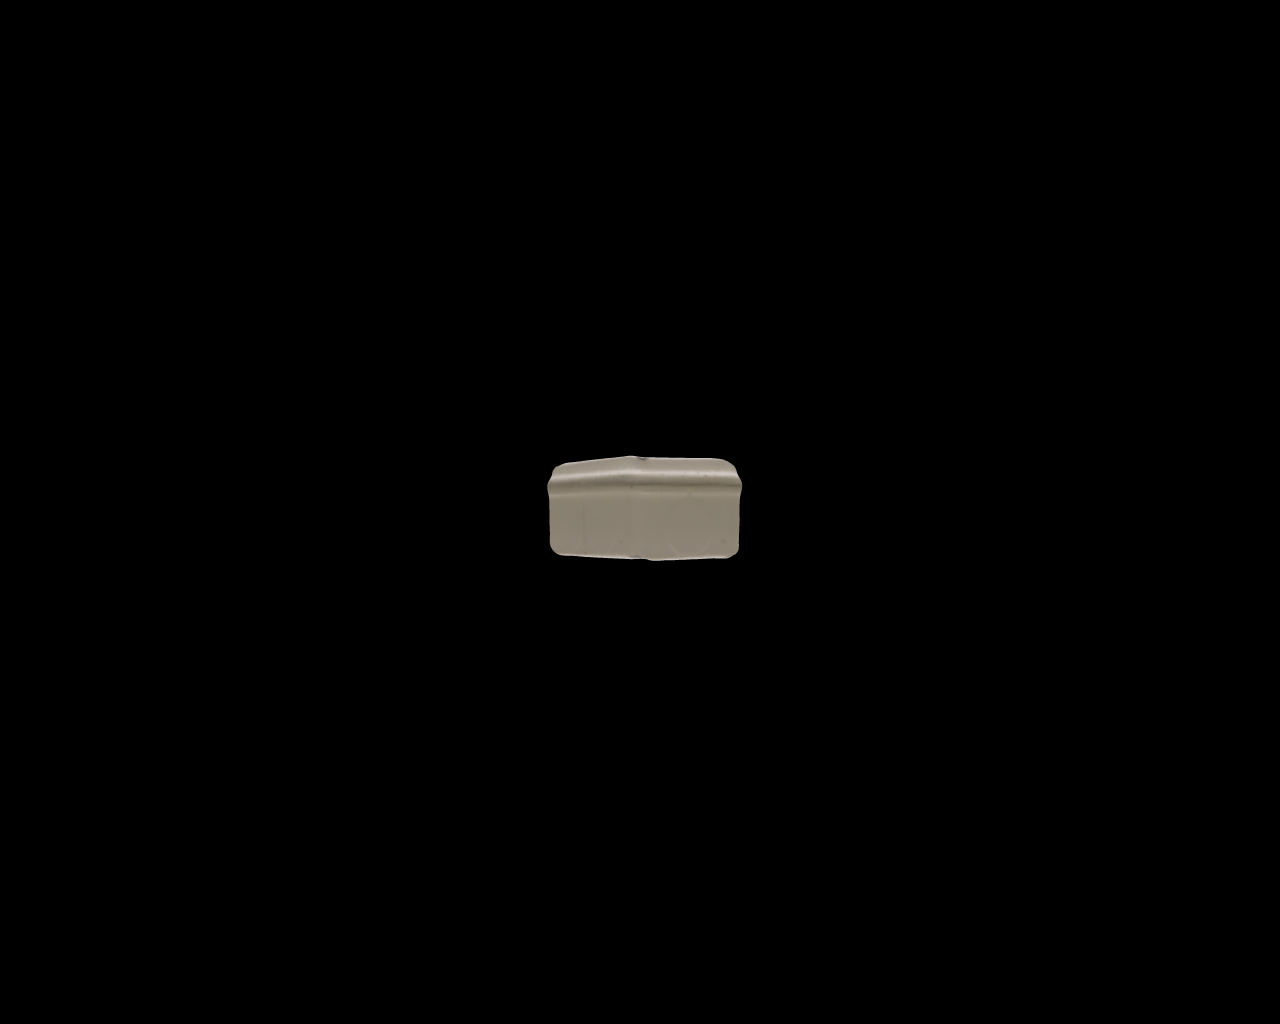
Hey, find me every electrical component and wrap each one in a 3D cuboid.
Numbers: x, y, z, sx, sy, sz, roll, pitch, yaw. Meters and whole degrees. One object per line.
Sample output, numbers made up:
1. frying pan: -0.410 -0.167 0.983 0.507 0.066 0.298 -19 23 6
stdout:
1. electrical component: 0.001 -0.003 0.650 0.078 0.057 0.113 0 0 -32
